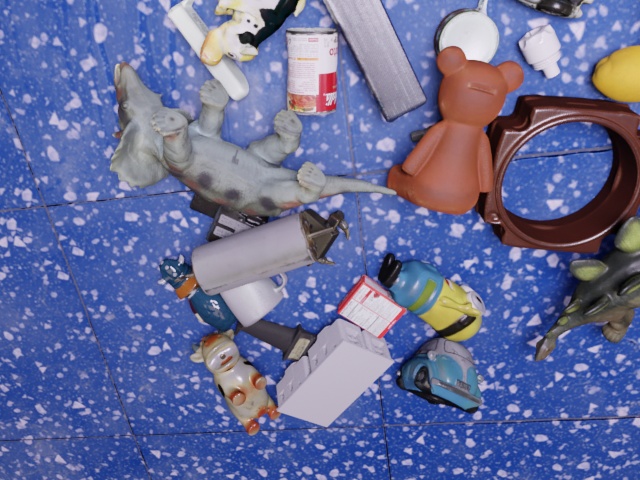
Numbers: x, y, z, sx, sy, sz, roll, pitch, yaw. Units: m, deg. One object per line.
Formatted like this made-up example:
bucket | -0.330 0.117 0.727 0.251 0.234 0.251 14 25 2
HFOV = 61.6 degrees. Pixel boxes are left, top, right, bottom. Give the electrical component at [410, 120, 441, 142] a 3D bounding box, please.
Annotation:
electrical component | 0.177 -0.137 0.751 0.094 0.021 0.063 -11 114 11

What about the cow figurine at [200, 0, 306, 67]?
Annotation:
cow figurine | -0.080 -0.280 0.667 0.098 0.068 0.167 25 102 -21

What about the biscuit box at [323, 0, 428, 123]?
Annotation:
biscuit box | 0.067 -0.252 0.684 0.063 0.059 0.202 -25 111 15

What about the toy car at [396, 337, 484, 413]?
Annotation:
toy car | 0.198 0.211 0.871 0.109 0.161 0.103 29 74 -9

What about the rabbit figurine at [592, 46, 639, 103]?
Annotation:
rabbit figurine | 0.426 -0.228 0.649 0.162 0.122 0.173 37 128 -22

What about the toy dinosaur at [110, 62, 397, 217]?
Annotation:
toy dinosaur | -0.116 -0.097 0.732 0.405 0.131 0.192 27 151 -12

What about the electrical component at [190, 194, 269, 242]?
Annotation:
electrical component | -0.143 -0.032 0.820 0.119 0.048 0.074 28 115 -10

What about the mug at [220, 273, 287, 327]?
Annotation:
mug | -0.113 0.067 0.849 0.109 0.081 0.107 -37 99 25

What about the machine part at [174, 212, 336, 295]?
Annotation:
machine part | -0.093 0.021 0.774 0.243 0.079 0.079 -19 113 8

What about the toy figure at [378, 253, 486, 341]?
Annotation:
toy figure | 0.171 0.089 0.832 0.180 0.082 0.089 27 127 -13

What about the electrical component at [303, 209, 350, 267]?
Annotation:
electrical component | -0.002 -0.004 0.825 0.078 0.045 0.102 35 115 20

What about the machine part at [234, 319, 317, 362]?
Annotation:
machine part | -0.076 0.165 0.917 0.139 0.039 0.084 20 125 -7

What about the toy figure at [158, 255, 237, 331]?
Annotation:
toy figure | -0.199 0.086 0.878 0.154 0.064 0.058 44 150 -10

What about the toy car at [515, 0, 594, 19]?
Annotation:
toy car | 0.235 -0.324 0.636 0.202 0.056 0.073 17 110 -4

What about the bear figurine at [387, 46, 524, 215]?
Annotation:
bear figurine | 0.168 -0.136 0.685 0.120 0.132 0.195 8 103 -7

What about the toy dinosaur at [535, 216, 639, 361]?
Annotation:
toy dinosaur | 0.460 0.021 0.702 0.198 0.105 0.471 15 127 -46

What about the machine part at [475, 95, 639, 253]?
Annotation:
machine part | 0.324 -0.087 0.727 0.201 0.087 0.201 5 118 2

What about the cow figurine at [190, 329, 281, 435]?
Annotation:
cow figurine | -0.147 0.230 0.919 0.085 0.127 0.194 -37 133 -22
